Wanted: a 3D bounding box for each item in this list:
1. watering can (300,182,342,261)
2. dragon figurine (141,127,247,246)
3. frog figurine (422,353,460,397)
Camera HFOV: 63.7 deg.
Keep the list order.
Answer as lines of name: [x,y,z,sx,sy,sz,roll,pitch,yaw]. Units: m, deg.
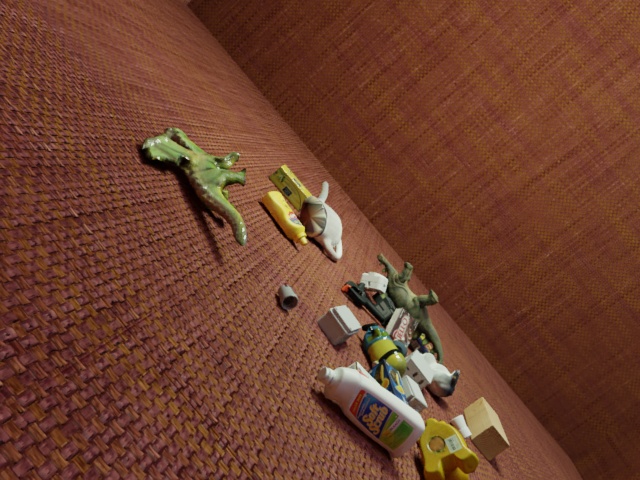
watering can: [0.006,-0.094,1.864,0.221,0.103,0.354,36,37,-56]
dragon figurine: [-0.286,-0.146,1.148,0.241,0.120,0.419,23,23,-29]
frog figurine: [0.373,0.445,1.706,0.160,0.122,0.137,16,8,23]
